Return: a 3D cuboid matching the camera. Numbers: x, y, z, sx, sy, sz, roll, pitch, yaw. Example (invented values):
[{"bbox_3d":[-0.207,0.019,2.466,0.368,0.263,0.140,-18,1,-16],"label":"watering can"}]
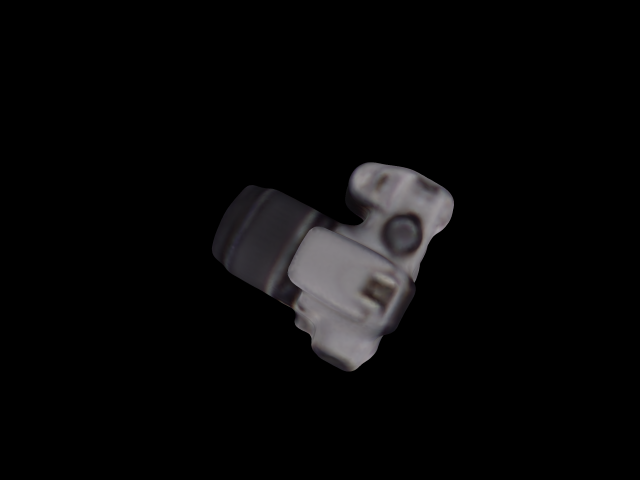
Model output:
[{"bbox_3d":[0.004,0.001,0.400,0.136,0.101,0.143,28,83,4],"label":"camera"}]
